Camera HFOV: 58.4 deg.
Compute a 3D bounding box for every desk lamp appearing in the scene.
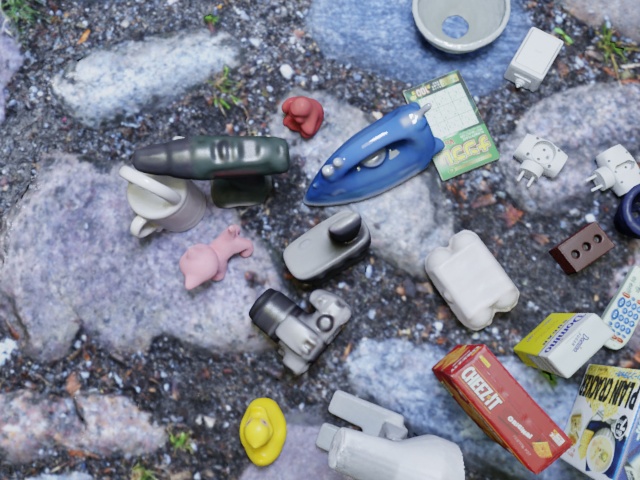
[{"bbox_3d":[0.092,0.314,0.830,0.203,0.213,0.118,20,83,8],"label":"desk lamp"}]

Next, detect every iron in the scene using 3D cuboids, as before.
[{"bbox_3d":[0.078,-0.139,0.943,0.258,0.141,0.118,-31,79,-1],"label":"iron"}]

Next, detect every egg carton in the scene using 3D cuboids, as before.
[{"bbox_3d":[0.244,0.065,0.932,0.107,0.069,0.150,-35,80,-2],"label":"egg carton"}]

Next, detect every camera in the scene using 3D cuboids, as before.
[{"bbox_3d":[-0.038,0.128,0.928,0.136,0.101,0.143,38,85,9],"label":"camera"}]

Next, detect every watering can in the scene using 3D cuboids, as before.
[{"bbox_3d":[-0.259,-0.086,0.933,0.101,0.194,0.173,7,81,6],"label":"watering can"}]

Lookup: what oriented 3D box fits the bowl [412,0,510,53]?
[{"bbox_3d":[0.242,-0.395,1.006,0.167,0.075,0.167,-1,81,4],"label":"bowl"}]

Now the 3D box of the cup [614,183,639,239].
[{"bbox_3d":[0.526,-0.043,0.916,0.117,0.095,0.091,-18,80,1],"label":"cup"}]

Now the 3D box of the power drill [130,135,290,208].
[{"bbox_3d":[-0.157,-0.112,0.922,0.229,0.208,0.075,-7,80,3],"label":"power drill"}]

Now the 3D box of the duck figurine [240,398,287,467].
[{"bbox_3d":[-0.095,0.308,0.910,0.077,0.086,0.104,-2,80,4],"label":"duck figurine"}]

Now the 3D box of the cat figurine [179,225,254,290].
[{"bbox_3d":[-0.180,0.024,0.947,0.128,0.118,0.067,-45,80,-3],"label":"cat figurine"}]

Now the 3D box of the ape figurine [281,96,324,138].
[{"bbox_3d":[-0.031,-0.220,0.989,0.076,0.092,0.078,-20,79,1],"label":"ape figurine"}]

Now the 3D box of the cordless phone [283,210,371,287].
[{"bbox_3d":[0.008,0.003,0.902,0.147,0.185,0.094,-36,79,-2],"label":"cordless phone"}]
